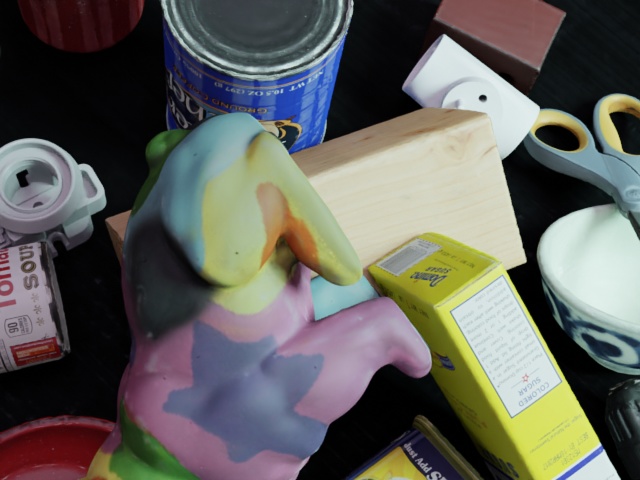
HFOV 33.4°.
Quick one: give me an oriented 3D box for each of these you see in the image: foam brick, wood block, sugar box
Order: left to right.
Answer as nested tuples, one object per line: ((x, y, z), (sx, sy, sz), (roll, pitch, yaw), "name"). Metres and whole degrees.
((-0.004, 0.000, 0.598), (0.206, 0.090, 0.091), (-21, 105, -13), "wood block")
((0.111, -0.133, 0.698), (0.078, 0.053, 0.051), (27, 68, 5), "foam brick")
((0.096, 0.083, 0.548), (0.048, 0.093, 0.176), (-32, 107, -9), "sugar box")

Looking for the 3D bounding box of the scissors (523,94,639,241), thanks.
((0.169, -0.028, 0.642), (0.096, 0.016, 0.201), (4, 41, 10), "scissors")

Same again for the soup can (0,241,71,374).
((-0.195, 0.043, 0.589), (0.102, 0.068, 0.068), (-12, 70, -11), "soup can")

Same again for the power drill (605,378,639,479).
((0.273, 0.141, 0.607), (0.187, 0.057, 0.184), (-20, 76, -10), "power drill")

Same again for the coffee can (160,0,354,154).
((-0.040, -0.104, 0.623), (0.102, 0.140, 0.103), (2, 68, -5), "coffee can")

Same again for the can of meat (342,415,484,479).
((0.052, 0.158, 0.564), (0.084, 0.057, 0.102), (-34, 53, -15), "can of meat")

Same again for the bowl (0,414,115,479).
((-0.137, 0.166, 0.553), (0.162, 0.055, 0.162), (2, 69, -5), "bowl")

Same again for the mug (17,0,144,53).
((-0.161, -0.179, 0.672), (0.093, 0.081, 0.117), (-42, 78, -19), "mug")
